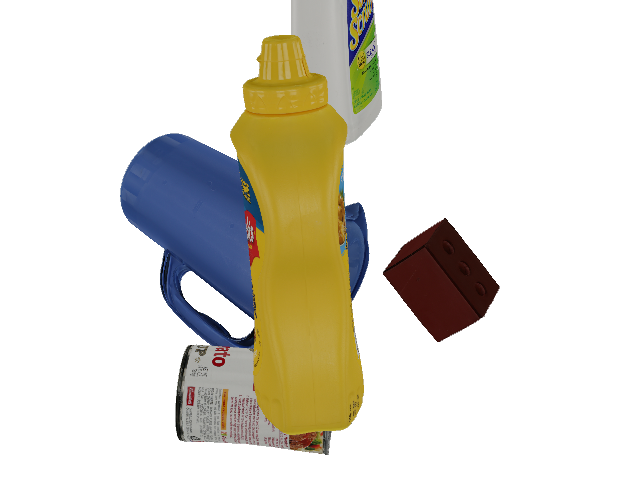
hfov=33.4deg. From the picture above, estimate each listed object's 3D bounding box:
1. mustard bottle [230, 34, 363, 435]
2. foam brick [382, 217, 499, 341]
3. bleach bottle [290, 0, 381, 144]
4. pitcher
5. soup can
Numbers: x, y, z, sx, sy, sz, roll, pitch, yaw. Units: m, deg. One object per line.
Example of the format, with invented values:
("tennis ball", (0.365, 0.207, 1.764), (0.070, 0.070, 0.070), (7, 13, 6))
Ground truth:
("mustard bottle", (-0.012, -0.006, 0.538), (0.058, 0.192, 0.096), (-4, 20, -2))
("foam brick", (0.100, 0.033, 0.879), (0.051, 0.078, 0.052), (-34, 8, 36))
("bleach bottle", (0.008, -0.216, 0.924), (0.068, 0.251, 0.102), (9, 34, 23))
("pitcher", (-0.088, -0.003, 1.035), (0.243, 0.145, 0.148), (31, 33, 32))
("soup can", (-0.042, 0.108, 0.726), (0.102, 0.068, 0.068), (4, 0, 3))
